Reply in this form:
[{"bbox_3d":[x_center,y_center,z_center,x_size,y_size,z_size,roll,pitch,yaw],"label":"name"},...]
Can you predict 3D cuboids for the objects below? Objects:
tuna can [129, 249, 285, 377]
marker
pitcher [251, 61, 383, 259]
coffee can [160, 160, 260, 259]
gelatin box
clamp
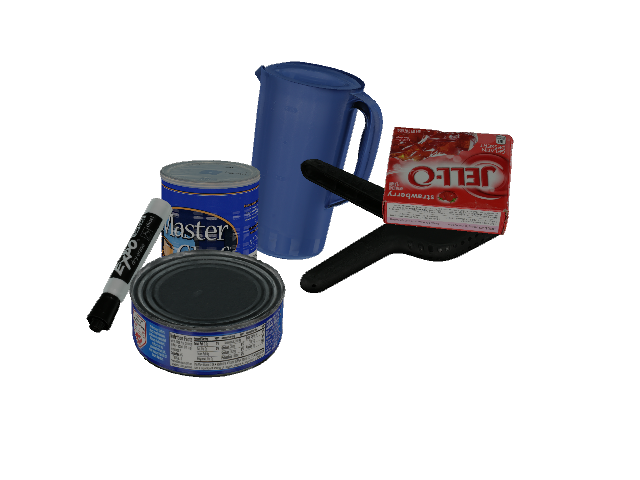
[{"bbox_3d":[-0.063,0.040,0.597,0.086,0.034,0.086,2,28,-1],"label":"tuna can"},{"bbox_3d":[-0.145,0.019,0.812,0.020,0.121,0.020,16,-34,11],"label":"marker"},{"bbox_3d":[-0.020,-0.100,1.372,0.144,0.243,0.149,4,22,-17],"label":"pitcher"},{"bbox_3d":[-0.116,-0.005,1.114,0.103,0.140,0.103,2,16,-1],"label":"coffee can"},{"bbox_3d":[0.093,-0.045,0.772,0.089,0.073,0.030,5,-37,8],"label":"gelatin box"},{"bbox_3d":[0.076,-0.012,1.036,0.210,0.164,0.036,4,-39,5],"label":"clamp"}]
